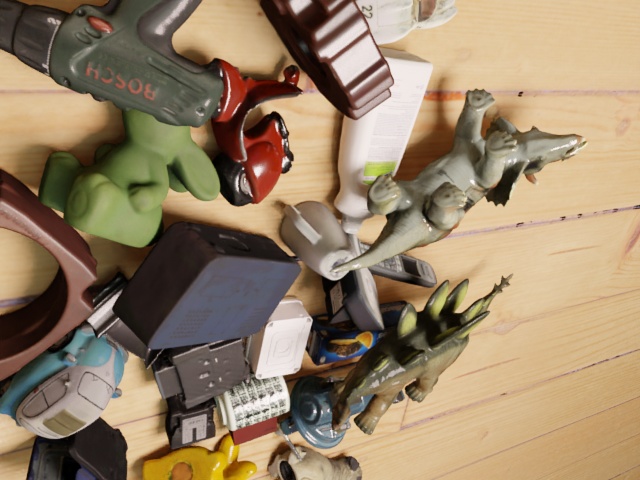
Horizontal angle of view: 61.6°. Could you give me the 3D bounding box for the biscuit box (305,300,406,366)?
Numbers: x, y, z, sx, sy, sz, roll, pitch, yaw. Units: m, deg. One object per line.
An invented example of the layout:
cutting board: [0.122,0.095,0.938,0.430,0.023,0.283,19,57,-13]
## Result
biscuit box: [0.074,0.153,0.906,0.203,0.059,0.062,-7,123,-27]

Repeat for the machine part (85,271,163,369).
machine part: [-0.246,0.107,0.694,0.084,0.039,0.138,-50,138,-28]

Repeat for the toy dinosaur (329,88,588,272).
toy dinosaur: [0.173,-0.062,0.747,0.405,0.131,0.192,-36,151,-7]

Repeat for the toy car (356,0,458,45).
toy car: [0.098,-0.271,0.606,0.202,0.056,0.073,-35,131,-41]

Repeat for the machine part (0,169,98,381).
machine part: [-0.361,0.040,0.562,0.201,0.087,0.201,-38,130,-4]

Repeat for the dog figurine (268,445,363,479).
dog figurine: [0.007,0.445,1.053,0.190,0.121,0.172,-15,131,-39]

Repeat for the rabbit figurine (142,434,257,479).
rabbit figurine: [-0.194,0.399,0.901,0.162,0.122,0.173,-37,146,-16]

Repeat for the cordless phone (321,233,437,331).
cordless phone: [0.101,0.071,0.799,0.184,0.147,0.088,13,132,-22]

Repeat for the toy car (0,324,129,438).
toy car: [-0.321,0.190,0.674,0.162,0.103,0.109,-36,130,-8]

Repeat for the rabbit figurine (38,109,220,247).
rabbit figurine: [-0.183,-0.081,0.570,0.159,0.121,0.170,26,90,-43]

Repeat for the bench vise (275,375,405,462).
bench vise: [0.018,0.284,0.920,0.240,0.129,0.223,-37,165,35]

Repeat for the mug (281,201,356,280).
mug: [-0.001,-0.002,0.729,0.081,0.107,0.109,-40,133,-3]

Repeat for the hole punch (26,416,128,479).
hole punch: [-0.328,0.304,0.731,0.092,0.142,0.115,-38,118,-5]

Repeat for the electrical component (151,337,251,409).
electrical component: [-0.174,0.177,0.781,0.134,0.058,0.114,-19,126,-19]

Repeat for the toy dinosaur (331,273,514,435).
toy dinosaur: [0.166,0.154,0.811,0.471,0.105,0.198,-21,150,-50]

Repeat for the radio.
radio: [-0.123,0.056,0.659,0.131,0.073,0.229,-55,158,11]

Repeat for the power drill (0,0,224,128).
power drill: [-0.173,-0.222,0.480,0.232,0.086,0.207,30,92,-13]

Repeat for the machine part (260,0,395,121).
machine part: [0.003,-0.206,0.557,0.056,0.180,0.179,-39,132,2]

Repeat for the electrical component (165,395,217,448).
electrical component: [-0.206,0.292,0.846,0.075,0.048,0.119,-3,120,-28]

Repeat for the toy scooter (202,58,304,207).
toy scooter: [-0.072,-0.132,0.624,0.135,0.075,0.183,-33,135,-24]
